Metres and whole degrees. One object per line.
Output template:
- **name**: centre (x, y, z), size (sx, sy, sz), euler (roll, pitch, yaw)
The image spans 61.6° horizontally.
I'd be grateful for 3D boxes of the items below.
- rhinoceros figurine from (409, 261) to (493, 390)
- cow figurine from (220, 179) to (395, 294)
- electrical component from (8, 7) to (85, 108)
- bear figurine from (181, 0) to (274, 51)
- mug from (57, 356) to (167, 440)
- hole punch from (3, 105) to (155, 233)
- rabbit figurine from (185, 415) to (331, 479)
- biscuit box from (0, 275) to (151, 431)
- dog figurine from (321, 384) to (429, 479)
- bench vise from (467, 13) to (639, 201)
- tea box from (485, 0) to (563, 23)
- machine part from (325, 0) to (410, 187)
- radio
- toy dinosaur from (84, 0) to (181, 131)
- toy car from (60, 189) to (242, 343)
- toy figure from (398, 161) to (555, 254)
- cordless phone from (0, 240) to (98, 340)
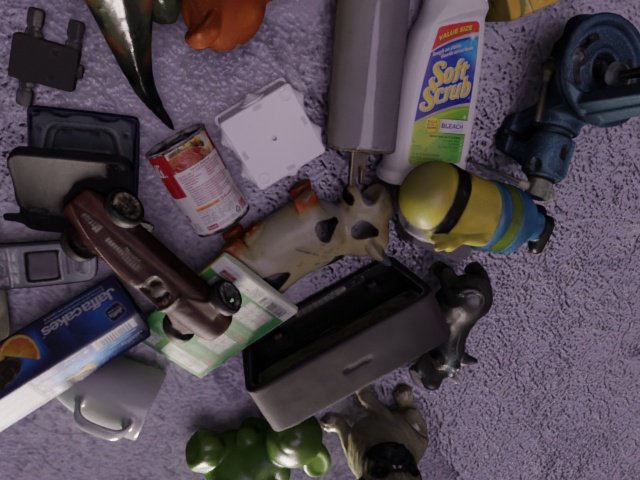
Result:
- **rhinoceros figurine**: centre (0.165, 0.113, 0.684), size (0.073, 0.112, 0.190), euler (0, 130, -20)
- **cow figurine**: centre (-0.001, -0.002, 0.615), size (0.195, 0.086, 0.127), euler (-31, 116, 2)
- **electrical component**: centre (-0.262, -0.170, 0.519), size (0.063, 0.021, 0.094), euler (13, 106, -19)
- **bear figurine**: centre (-0.060, -0.264, 0.489), size (0.196, 0.120, 0.131), euler (-29, 111, 3)
- **mug**: centre (-0.245, 0.179, 0.611), size (0.107, 0.110, 0.080), euler (24, 113, -6)
- **hole punch**: centre (-0.238, -0.068, 0.539), size (0.142, 0.092, 0.115), euler (2, 139, -18)
- **rabbit figurine**: centre (-0.053, 0.269, 0.663), size (0.170, 0.121, 0.159), euler (-40, 146, 28)
- **biscuit box**: centre (-0.285, 0.122, 0.565), size (0.203, 0.063, 0.059), euler (-33, 153, -18)
- **dog figurine**: centre (0.102, 0.284, 0.690), size (0.172, 0.191, 0.121), euler (19, 104, -22)
- **bench vise**: centre (0.294, -0.147, 0.565), size (0.129, 0.241, 0.223), euler (32, 83, -19)
- **tea box**: centre (0.207, -0.327, 0.558), size (0.098, 0.068, 0.169), euler (-25, 113, -4)
- **machine part**: centre (0.049, -0.177, 0.559), size (0.079, 0.079, 0.243), euler (1, 102, -15)
- **radio**: centre (0.023, 0.114, 0.638), size (0.230, 0.131, 0.073), euler (-27, 114, -3)
- **toy dinosaur**: centre (-0.186, -0.270, 0.410), size (0.131, 0.192, 0.404), euler (-25, 113, -2)
- **toy car**: centre (-0.169, 0.033, 0.537), size (0.089, 0.053, 0.202), euler (-28, 120, 28)
- **toy figure**: centre (0.168, -0.033, 0.583), size (0.180, 0.082, 0.089), euler (7, 101, -17)
- **cordless phone**: centre (-0.326, 0.059, 0.557), size (0.184, 0.089, 0.146), euler (-3, 110, -18)
